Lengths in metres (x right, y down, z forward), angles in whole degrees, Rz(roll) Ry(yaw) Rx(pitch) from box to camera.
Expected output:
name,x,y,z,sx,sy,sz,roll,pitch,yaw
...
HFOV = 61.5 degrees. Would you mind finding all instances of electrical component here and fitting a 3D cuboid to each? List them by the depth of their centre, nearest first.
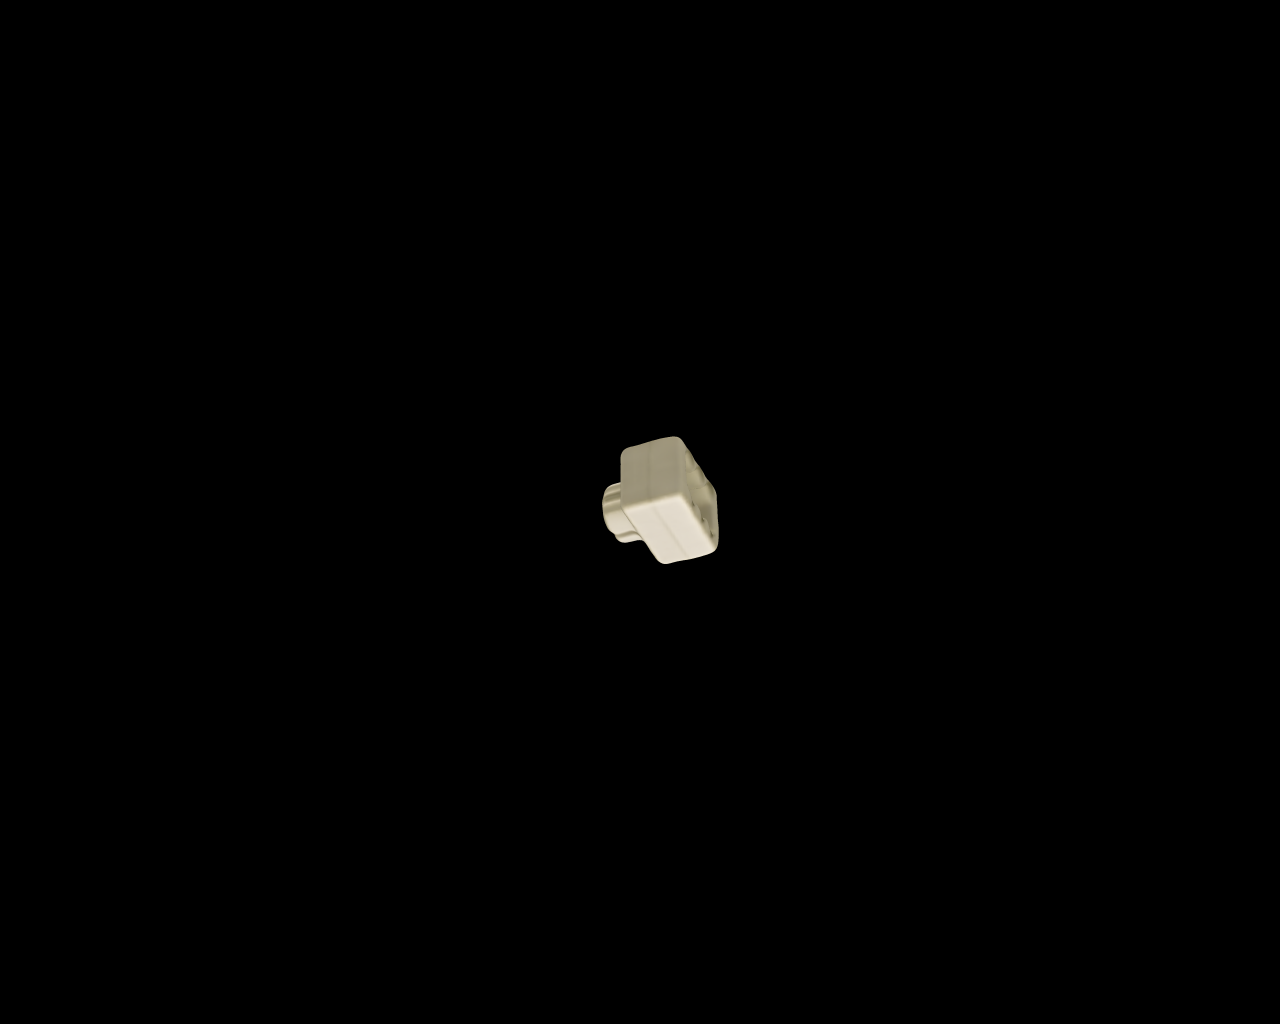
name,x,y,z,sx,sy,sz,roll,pitch,yaw
electrical component,0.001,-0.003,0.650,0.077,0.047,0.065,-13,-38,18
